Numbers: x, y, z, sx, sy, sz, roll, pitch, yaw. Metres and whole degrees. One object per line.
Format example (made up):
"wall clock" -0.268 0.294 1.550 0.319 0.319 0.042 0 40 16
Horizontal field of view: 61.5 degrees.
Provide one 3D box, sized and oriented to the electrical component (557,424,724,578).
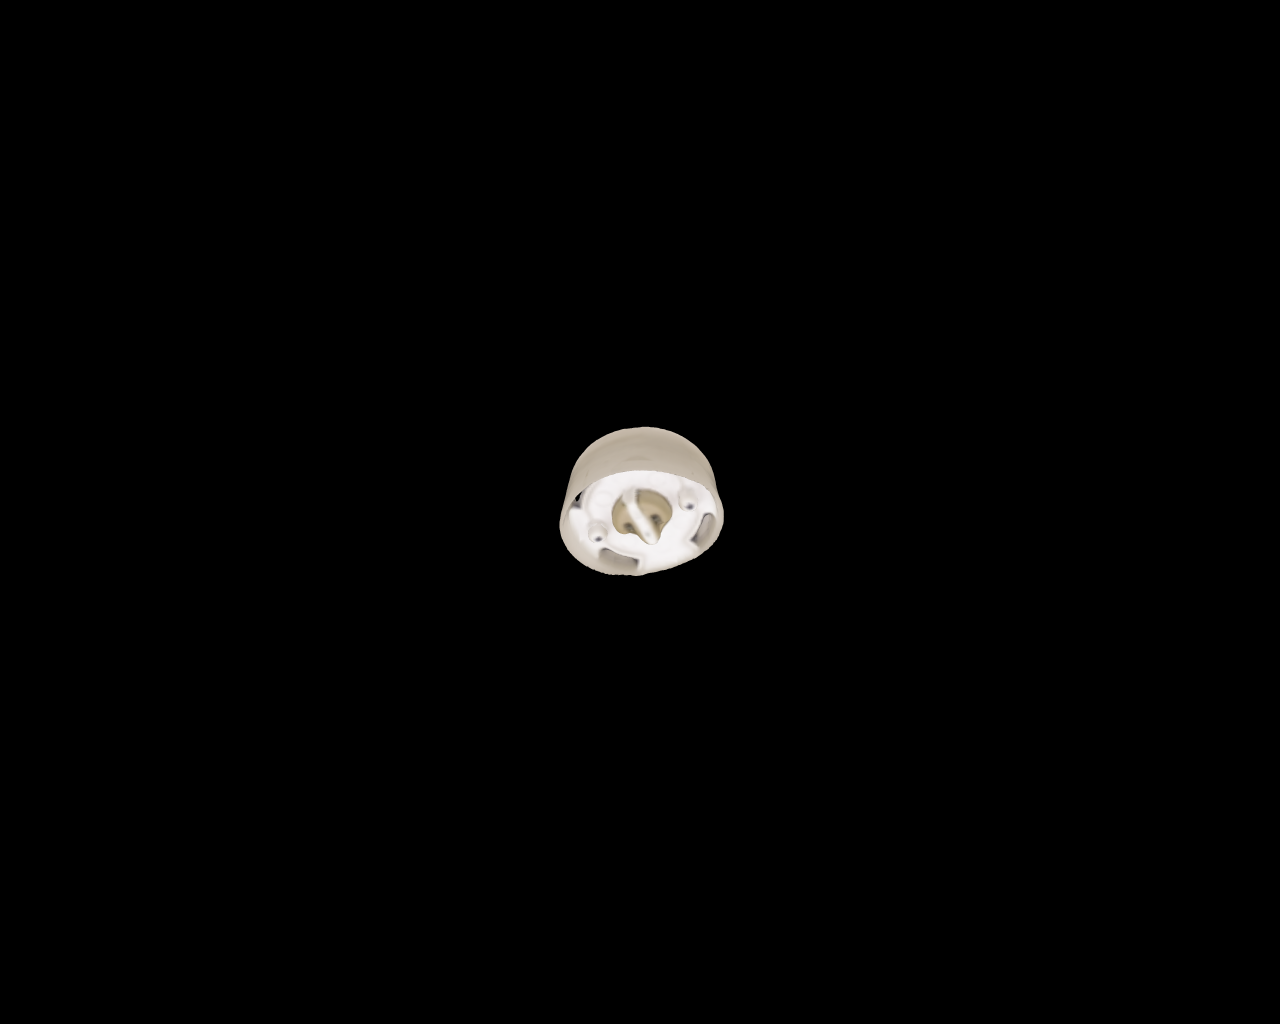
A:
"electrical component" 0.001 -0.003 0.650 0.099 0.099 0.064 0 38 0
